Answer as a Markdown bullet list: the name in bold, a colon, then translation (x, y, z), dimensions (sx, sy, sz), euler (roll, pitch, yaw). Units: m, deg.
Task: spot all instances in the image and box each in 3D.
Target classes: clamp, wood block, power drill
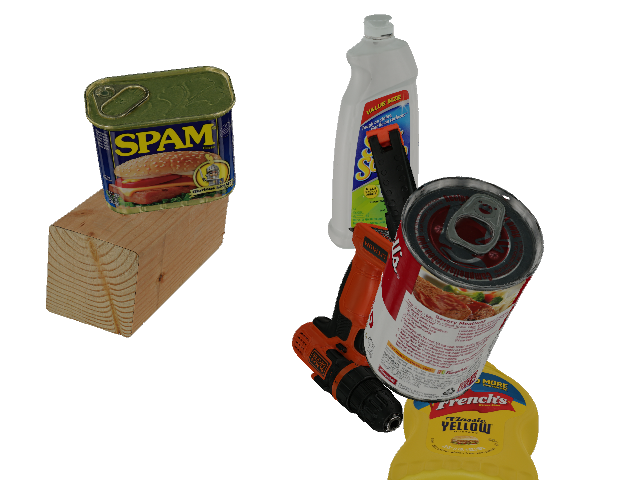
- **clamp**: translation (0.074, -0.006, 0.866), dimensions (0.039, 0.171, 0.120), euler (-20, 20, 3)
- **wood block**: translation (-0.170, -0.004, 1.030), dimensions (0.090, 0.091, 0.205), euler (17, 28, 12)
- **power drill**: translation (0.054, 0.089, 1.145), dimensions (0.057, 0.188, 0.185), euler (12, 18, -41)

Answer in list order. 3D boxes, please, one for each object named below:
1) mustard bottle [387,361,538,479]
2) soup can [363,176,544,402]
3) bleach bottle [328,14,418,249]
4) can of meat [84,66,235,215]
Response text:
- **mustard bottle**: translation (0.105, 0.135, 0.754), dimensions (0.096, 0.058, 0.191), euler (0, 21, 12)
- **soup can**: translation (0.063, 0.027, 0.532), dimensions (0.068, 0.068, 0.102), euler (0, -39, -12)
- **bleach bottle**: translation (0.056, -0.118, 1.164), dimensions (0.102, 0.251, 0.068), euler (-6, 26, -9)
- **can of meat**: translation (-0.111, -0.070, 0.759), dimensions (0.102, 0.084, 0.057), euler (-8, 45, -10)
